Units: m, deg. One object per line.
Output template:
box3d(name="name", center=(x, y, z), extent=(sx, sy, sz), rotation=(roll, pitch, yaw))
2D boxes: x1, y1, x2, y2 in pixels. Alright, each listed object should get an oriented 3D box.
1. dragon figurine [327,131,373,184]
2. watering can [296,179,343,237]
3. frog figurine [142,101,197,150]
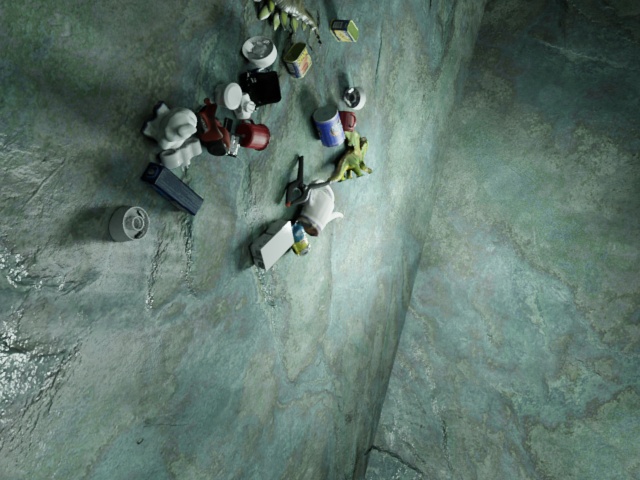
box3d(name="dragon figurine", center=(0.129, -0.390, 2.333), extent=(0.414, 0.122, 0.241), rotation=(-22, 104, -57))
box3d(name="watering can", center=(0.007, -0.111, 2.201), extent=(0.227, 0.104, 0.341), rotation=(-64, 148, -18))
box3d(name="frog figurine", center=(-0.381, -0.300, 1.390), extent=(0.140, 0.160, 0.120), rotation=(-52, 145, -35))
